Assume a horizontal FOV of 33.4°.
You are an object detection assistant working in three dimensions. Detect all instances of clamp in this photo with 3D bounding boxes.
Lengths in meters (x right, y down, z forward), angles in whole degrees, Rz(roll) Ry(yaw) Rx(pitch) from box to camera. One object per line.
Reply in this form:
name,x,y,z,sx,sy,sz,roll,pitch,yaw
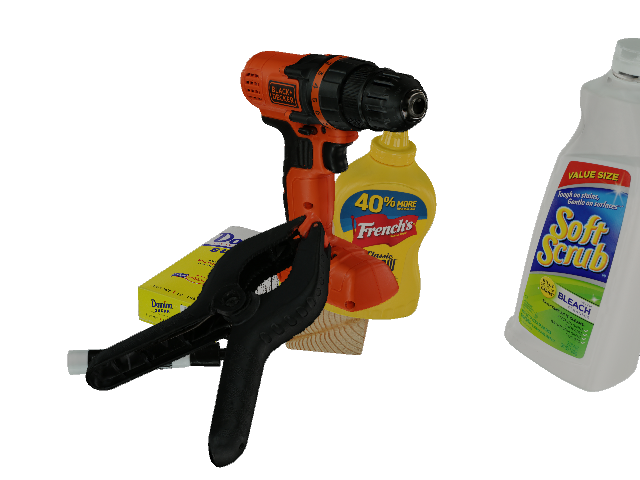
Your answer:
clamp,-0.045,0.054,0.634,0.120,0.171,0.039,36,-20,33

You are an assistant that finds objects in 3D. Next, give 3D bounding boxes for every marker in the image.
marker,-0.132,0.091,0.821,0.121,0.020,0.020,-3,0,-3

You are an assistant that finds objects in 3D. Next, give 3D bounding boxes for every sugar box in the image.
sugar box,-0.102,0.041,1.118,0.093,0.048,0.176,15,31,24

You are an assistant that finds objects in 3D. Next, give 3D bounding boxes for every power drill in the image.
power drill,0.015,-0.046,0.796,0.057,0.188,0.185,-18,24,-33

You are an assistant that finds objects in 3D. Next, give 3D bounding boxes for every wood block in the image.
wood block,0.019,0.049,1.295,0.091,0.090,0.206,4,23,6

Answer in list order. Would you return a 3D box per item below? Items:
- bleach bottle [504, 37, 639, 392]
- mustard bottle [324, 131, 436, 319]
bleach bottle,0.195,-0.020,0.750,0.067,0.251,0.103,-19,37,-32
mustard bottle,0.056,-0.020,0.981,0.096,0.192,0.058,6,28,-5
